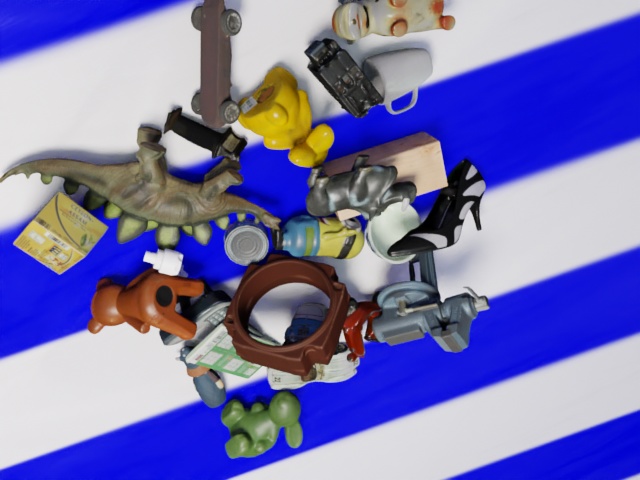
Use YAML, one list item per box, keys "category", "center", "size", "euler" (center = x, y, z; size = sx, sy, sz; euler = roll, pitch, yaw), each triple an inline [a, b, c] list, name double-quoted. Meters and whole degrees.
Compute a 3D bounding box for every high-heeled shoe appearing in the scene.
- category: "high-heeled shoe"
  center: [0.216, -0.061, 0.999]
  size: [0.249, 0.086, 0.145]
  euler: [-17, 94, -27]

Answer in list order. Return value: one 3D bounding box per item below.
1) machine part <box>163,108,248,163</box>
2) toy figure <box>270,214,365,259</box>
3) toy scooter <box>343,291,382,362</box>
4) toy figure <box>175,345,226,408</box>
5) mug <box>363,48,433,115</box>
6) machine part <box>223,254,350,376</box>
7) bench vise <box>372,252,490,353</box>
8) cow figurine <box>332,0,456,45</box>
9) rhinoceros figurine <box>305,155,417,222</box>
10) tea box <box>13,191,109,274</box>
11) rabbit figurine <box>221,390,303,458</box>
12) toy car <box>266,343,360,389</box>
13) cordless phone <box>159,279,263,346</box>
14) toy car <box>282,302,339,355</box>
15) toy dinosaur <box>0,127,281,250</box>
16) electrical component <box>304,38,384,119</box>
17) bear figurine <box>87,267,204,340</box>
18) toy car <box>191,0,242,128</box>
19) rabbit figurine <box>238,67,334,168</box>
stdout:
- category: "machine part"
  center: [-0.195, -0.179, 0.922]
  size: [0.139, 0.084, 0.039]
  euler: [23, 130, -10]
- category: "toy figure"
  center: [-0.003, -0.005, 1.024]
  size: [0.180, 0.082, 0.089]
  euler: [-5, 133, -16]
- category: "toy scooter"
  center: [0.100, 0.176, 1.093]
  size: [0.184, 0.075, 0.135]
  euler: [-3, 99, -33]
- category: "toy figure"
  center: [-0.246, 0.277, 1.116]
  size: [0.064, 0.058, 0.154]
  euler: [-24, 110, -6]
- category: "mug"
  center: [0.143, -0.279, 0.930]
  size: [0.107, 0.081, 0.109]
  euler: [-26, 110, -8]
- category: "machine part"
  center: [-0.059, 0.131, 0.983]
  size: [0.201, 0.201, 0.087]
  euler: [11, 149, 18]
- category: "bench vise"
  center: [0.200, 0.095, 1.014]
  size: [0.224, 0.241, 0.128]
  euler: [-29, 132, 32]
- category: "cow figurine"
  center: [0.109, -0.369, 0.874]
  size: [0.195, 0.127, 0.085]
  euler: [-17, 117, -18]
- category: "rhinoceros figurine"
  center: [0.069, -0.081, 0.906]
  size: [0.190, 0.073, 0.112]
  euler: [-7, 114, -7]
- category: "tea box"
  center: [-0.437, -0.007, 0.900]
  size: [0.098, 0.170, 0.068]
  euler: [43, 56, -24]
- category: "rabbit figurine"
  center: [-0.102, 0.393, 1.149]
  size: [0.170, 0.121, 0.159]
  euler: [-38, 127, 17]
- category: "toy car"
  center: [-0.014, 0.272, 1.153]
  size: [0.202, 0.056, 0.073]
  euler: [-7, 114, -6]
- category: "cordless phone"
  center: [-0.213, 0.179, 1.071]
  size: [0.146, 0.089, 0.184]
  euler: [-37, 128, 6]
- category: "toy car"
  center: [-0.018, 0.177, 1.080]
  size: [0.109, 0.161, 0.103]
  euler: [0, 73, 13]
- category: "toy dinosaur"
  center: [-0.296, -0.084, 0.926]
  size: [0.471, 0.105, 0.198]
  euler: [18, 113, -10]
- category: "electrical component"
  center: [0.032, -0.272, 0.894]
  size: [0.058, 0.115, 0.134]
  euler: [-43, 113, 5]
- category: "bear figurine"
  center: [-0.327, 0.122, 0.985]
  size: [0.196, 0.120, 0.131]
  euler: [-16, 150, 37]
- category: "toy car"
  center: [-0.166, -0.284, 0.872]
  size: [0.053, 0.089, 0.202]
  euler: [-17, 120, -44]
- category: "rabbit figurine"
  center: [-0.038, -0.187, 0.914]
  size: [0.122, 0.163, 0.173]
  euler: [-45, 132, -3]
